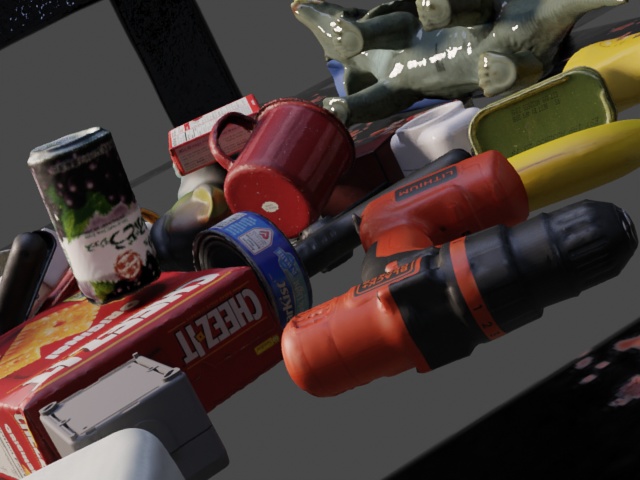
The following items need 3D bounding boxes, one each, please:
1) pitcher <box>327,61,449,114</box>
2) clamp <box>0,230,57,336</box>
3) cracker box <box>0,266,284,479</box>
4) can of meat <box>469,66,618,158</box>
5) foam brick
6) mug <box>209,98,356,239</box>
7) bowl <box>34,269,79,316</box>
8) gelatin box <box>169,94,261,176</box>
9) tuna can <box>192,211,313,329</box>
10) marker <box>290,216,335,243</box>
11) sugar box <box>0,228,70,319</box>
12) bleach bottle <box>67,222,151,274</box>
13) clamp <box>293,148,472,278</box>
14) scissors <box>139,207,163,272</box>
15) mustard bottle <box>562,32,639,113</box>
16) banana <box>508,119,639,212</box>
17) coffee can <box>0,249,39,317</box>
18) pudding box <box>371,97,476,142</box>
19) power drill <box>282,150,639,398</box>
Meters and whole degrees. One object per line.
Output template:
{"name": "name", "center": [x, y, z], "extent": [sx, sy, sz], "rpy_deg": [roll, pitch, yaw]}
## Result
{"name": "pitcher", "center": [0.137, -0.223, 1.316], "extent": [0.149, 0.145, 0.243], "rpy_deg": [-44, 21, -20]}
{"name": "clamp", "center": [-0.237, 0.066, 0.799], "extent": [0.120, 0.039, 0.171], "rpy_deg": [132, 155, -79]}
{"name": "cracker box", "center": [-0.144, 0.083, 0.689], "extent": [0.164, 0.072, 0.214], "rpy_deg": [-33, 14, -31]}
{"name": "can of meat", "center": [0.159, -0.083, 0.760], "extent": [0.102, 0.057, 0.083], "rpy_deg": [-23, 2, 17]}
{"name": "foam brick", "center": [0.036, -0.052, 0.938], "extent": [0.078, 0.051, 0.052], "rpy_deg": [-19, 15, 32]}
{"name": "mug", "center": [-0.037, -0.061, 0.868], "extent": [0.093, 0.117, 0.081], "rpy_deg": [-48, 11, 49]}
{"name": "bowl", "center": [-0.194, 0.047, 0.911], "extent": [0.162, 0.055, 0.162], "rpy_deg": [-49, 12, 14]}
{"name": "gelatin box", "center": [-0.090, -0.093, 0.948], "extent": [0.089, 0.030, 0.073], "rpy_deg": [-25, 20, -1]}
{"name": "tuna can", "center": [-0.044, 0.025, 0.693], "extent": [0.033, 0.086, 0.086], "rpy_deg": [-31, 13, -30]}
{"name": "marker", "center": [-0.006, 0.001, 0.877], "extent": [0.121, 0.020, 0.020], "rpy_deg": [-32, 13, -24]}
{"name": "sugar box", "center": [-0.287, 0.074, 0.935], "extent": [0.176, 0.048, 0.093], "rpy_deg": [-50, 11, 17]}
{"name": "bleach bottle", "center": [-0.230, 0.028, 1.141], "extent": [0.102, 0.068, 0.251], "rpy_deg": [-31, 10, -21]}
{"name": "clamp", "center": [0.007, 0.001, 0.802], "extent": [0.210, 0.036, 0.165], "rpy_deg": [-32, 2, -9]}
{"name": "scissors", "center": [-0.126, 0.015, 1.041], "extent": [0.016, 0.096, 0.201], "rpy_deg": [-33, -21, 15]}
{"name": "mustard bottle", "center": [0.280, -0.141, 0.782], "extent": [0.192, 0.058, 0.096], "rpy_deg": [-14, 9, 44]}
{"name": "banana", "center": [0.140, -0.036, 0.695], "extent": [0.198, 0.037, 0.069], "rpy_deg": [-20, -17, 13]}
{"name": "coffee can", "center": [-0.320, 0.061, 1.083], "extent": [0.102, 0.103, 0.141], "rpy_deg": [-32, 13, -25]}
{"name": "pudding box", "center": [0.099, -0.099, 1.032], "extent": [0.090, 0.039, 0.113], "rpy_deg": [-19, 14, 27]}
{"name": "power drill", "center": [0.077, 0.006, 0.586], "extent": [0.185, 0.057, 0.187], "rpy_deg": [-23, 12, 17]}
